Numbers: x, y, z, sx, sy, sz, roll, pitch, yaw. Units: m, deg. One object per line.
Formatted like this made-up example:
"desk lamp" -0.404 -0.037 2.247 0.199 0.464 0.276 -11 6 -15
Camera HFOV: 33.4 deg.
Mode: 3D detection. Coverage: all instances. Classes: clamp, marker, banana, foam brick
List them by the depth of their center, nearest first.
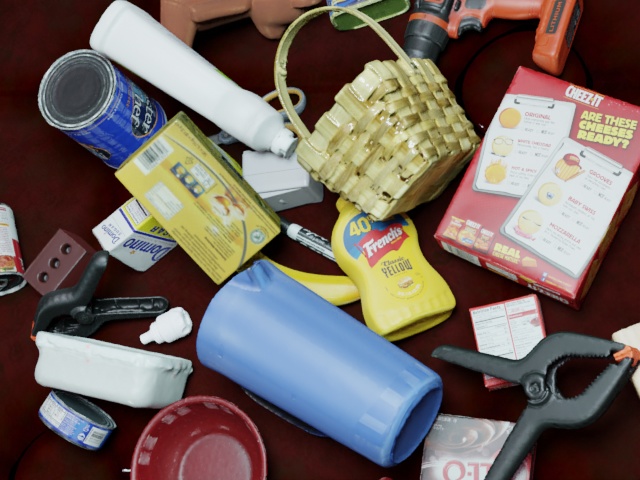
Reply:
"clamp" 0.209 0.140 1.045 0.210 0.036 0.164 -35 62 25
"banana" -0.038 0.036 1.224 0.198 0.037 0.069 28 85 24
"marker" -0.008 0.001 1.234 0.121 0.020 0.020 28 84 24
"clamp" -0.268 0.082 1.270 0.172 0.120 0.039 -31 34 29
"foam brick" -0.313 0.035 1.310 0.053 0.051 0.078 37 88 24

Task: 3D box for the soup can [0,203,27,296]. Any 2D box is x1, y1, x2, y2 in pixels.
"soup can" -0.412 0.012 1.341 0.068 0.068 0.102 -22 68 11

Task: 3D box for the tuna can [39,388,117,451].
"tuna can" -0.280 0.207 1.229 0.086 0.086 0.034 32 88 24

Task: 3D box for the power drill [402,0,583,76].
"power drill" 0.192 -0.243 1.218 0.188 0.057 0.184 17 80 22

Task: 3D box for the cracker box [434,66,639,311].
"cracker box" 0.244 -0.056 1.138 0.164 0.072 0.213 25 82 22

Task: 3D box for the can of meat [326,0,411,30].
"can of meat" 0.053 -0.309 1.286 0.102 0.057 0.084 -16 72 14

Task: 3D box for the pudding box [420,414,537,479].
"pudding box" 0.163 0.230 1.097 0.114 0.039 0.090 4 75 20

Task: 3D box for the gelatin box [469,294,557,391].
"gelatin box" 0.203 0.108 1.125 0.073 0.030 0.089 -15 68 15

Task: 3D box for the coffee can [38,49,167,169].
"coffee can" -0.261 -0.156 1.300 0.103 0.140 0.103 -5 72 17

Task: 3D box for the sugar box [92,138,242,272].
"sugar box" -0.173 -0.039 1.262 0.176 0.093 0.048 -41 65 4

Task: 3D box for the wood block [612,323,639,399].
"wood block" 0.365 0.174 1.018 0.090 0.090 0.206 -25 68 11

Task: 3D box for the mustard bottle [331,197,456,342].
"mustard bottle" 0.067 0.014 1.178 0.096 0.058 0.192 -20 65 -15

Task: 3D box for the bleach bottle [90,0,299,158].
"bleach bottle" -0.134 -0.174 1.208 0.251 0.102 0.068 35 98 10

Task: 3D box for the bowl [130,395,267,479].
"bowl" -0.125 0.256 1.178 0.162 0.055 0.162 -5 72 17

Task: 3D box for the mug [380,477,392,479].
"mug" 0.047 0.298 1.093 0.093 0.081 0.117 22 83 23

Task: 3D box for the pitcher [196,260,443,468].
"pitcher" 0.001 0.138 1.113 0.243 0.149 0.145 29 89 26

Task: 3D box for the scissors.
"scissors" -0.099 -0.115 1.301 0.202 0.016 0.096 -30 67 8
